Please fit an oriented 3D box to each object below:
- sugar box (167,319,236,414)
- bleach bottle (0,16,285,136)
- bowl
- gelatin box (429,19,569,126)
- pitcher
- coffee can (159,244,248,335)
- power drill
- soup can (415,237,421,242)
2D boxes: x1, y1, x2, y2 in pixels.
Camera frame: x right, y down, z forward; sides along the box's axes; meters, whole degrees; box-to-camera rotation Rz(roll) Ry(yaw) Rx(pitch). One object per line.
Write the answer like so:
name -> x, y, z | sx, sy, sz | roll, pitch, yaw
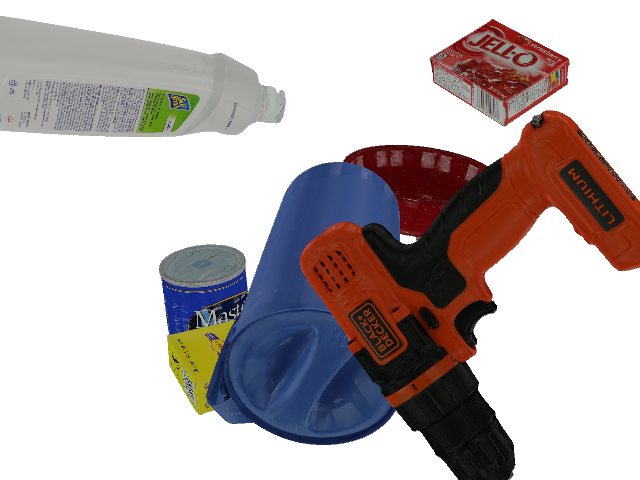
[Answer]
sugar box -> -0.054, 0.112, 1.060 | 0.176, 0.048, 0.093 | -14, 32, -20
bleach bottle -> -0.155, -0.121, 0.878 | 0.250, 0.068, 0.103 | 5, -30, -18
bowl -> 0.100, -0.046, 1.089 | 0.162, 0.055, 0.162 | 4, 24, -2
gelatin box -> 0.146, -0.140, 0.874 | 0.073, 0.030, 0.089 | -33, 49, -20
pitcher -> -0.003, 0.043, 0.876 | 0.149, 0.145, 0.242 | 9, 34, 2
coffee can -> -0.135, 0.089, 1.289 | 0.103, 0.140, 0.103 | -3, 25, 1
power drill -> 0.104, 0.031, 0.618 | 0.188, 0.184, 0.057 | -38, -4, 17
soup can -> 0.150, -0.005, 1.322 | 0.068, 0.102, 0.068 | -3, 36, 2
